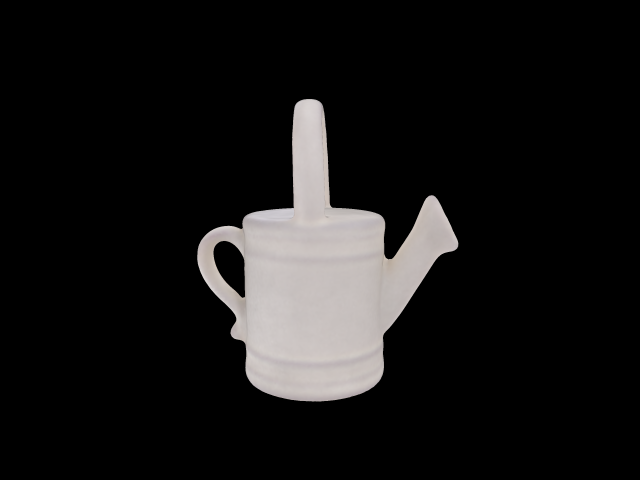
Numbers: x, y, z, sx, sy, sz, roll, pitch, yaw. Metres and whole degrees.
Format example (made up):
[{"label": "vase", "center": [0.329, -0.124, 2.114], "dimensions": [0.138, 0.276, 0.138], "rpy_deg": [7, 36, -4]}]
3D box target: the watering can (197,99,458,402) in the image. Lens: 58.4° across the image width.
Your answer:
[{"label": "watering can", "center": [0.004, 0.001, 0.402], "dimensions": [0.173, 0.194, 0.100], "rpy_deg": [-3, 9, -17]}]
